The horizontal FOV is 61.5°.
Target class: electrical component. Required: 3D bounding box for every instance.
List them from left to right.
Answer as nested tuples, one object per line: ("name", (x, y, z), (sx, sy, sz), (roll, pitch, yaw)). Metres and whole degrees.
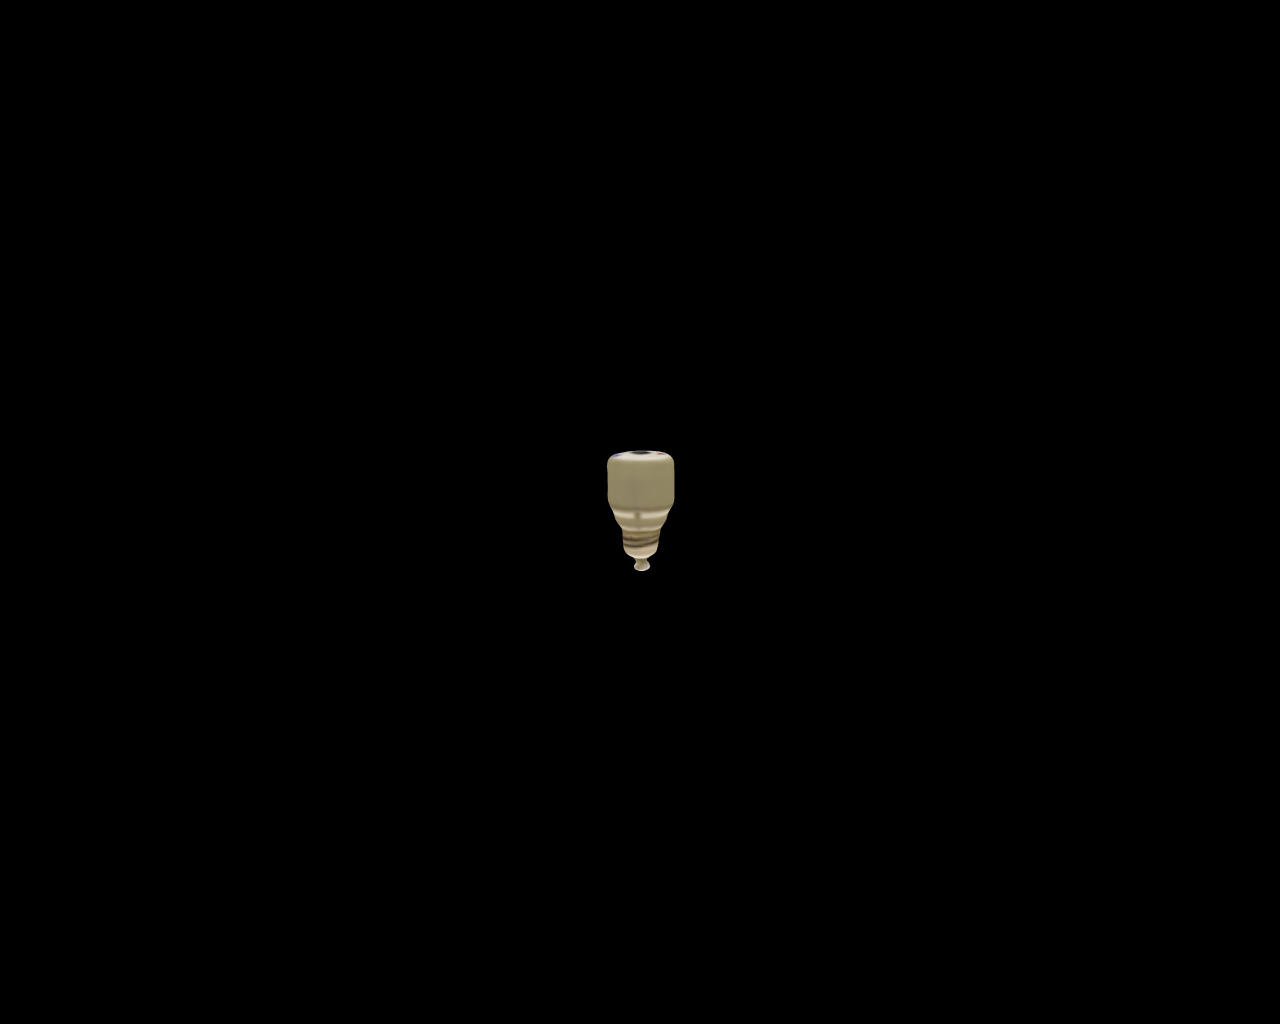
("electrical component", (0.001, -0.003, 0.650), (0.040, 0.078, 0.040), (0, 12, 0))
